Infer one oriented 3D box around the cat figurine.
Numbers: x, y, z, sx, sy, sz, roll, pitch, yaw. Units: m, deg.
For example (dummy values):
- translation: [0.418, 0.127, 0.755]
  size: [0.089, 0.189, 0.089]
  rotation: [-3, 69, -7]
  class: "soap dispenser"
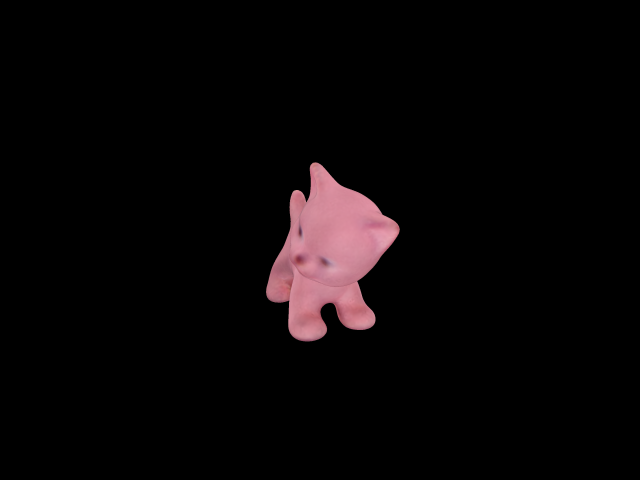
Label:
- translation: [0.004, 0.001, 0.400]
  size: [0.067, 0.118, 0.127]
  rotation: [-7, 19, -20]
  class: "cat figurine"
